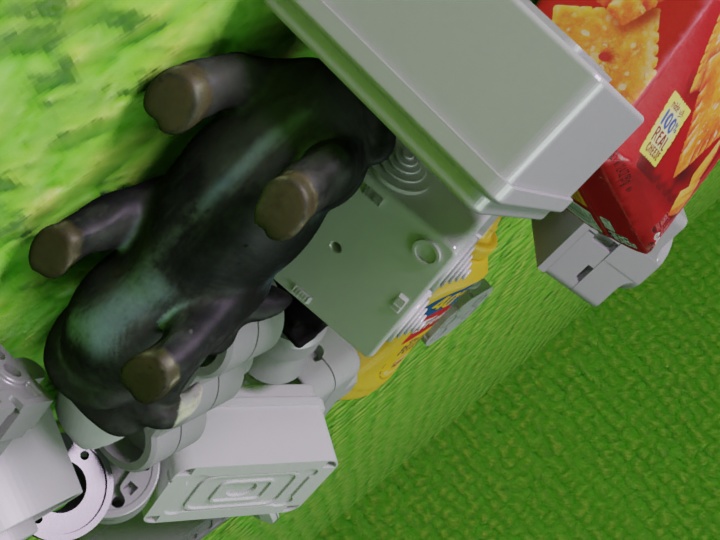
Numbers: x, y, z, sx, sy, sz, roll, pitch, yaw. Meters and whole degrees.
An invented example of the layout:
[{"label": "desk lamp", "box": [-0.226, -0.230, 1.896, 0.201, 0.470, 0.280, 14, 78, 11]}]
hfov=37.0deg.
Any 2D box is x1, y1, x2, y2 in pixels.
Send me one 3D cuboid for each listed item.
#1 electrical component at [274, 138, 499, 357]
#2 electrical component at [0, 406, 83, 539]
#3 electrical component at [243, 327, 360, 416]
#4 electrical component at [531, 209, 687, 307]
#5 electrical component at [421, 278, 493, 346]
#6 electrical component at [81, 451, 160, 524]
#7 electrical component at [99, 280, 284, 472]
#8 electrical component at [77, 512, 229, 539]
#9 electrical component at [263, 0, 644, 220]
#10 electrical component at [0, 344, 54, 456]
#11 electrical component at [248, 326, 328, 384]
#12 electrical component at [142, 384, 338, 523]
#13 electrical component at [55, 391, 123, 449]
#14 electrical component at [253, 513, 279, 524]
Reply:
[{"label": "electrical component", "box": [0.001, -0.021, 0.468, 0.048, 0.100, 0.099, -46, 175, -45]}, {"label": "electrical component", "box": [-0.178, 0.099, 0.487, 0.099, 0.064, 0.099, -29, 175, -3]}, {"label": "electrical component", "box": [-0.042, 0.077, 0.767, 0.059, 0.053, 0.095, -31, 164, -36]}, {"label": "electrical component", "box": [0.176, -0.053, 0.781, 0.089, 0.062, 0.150, -47, -162, 28]}, {"label": "electrical component", "box": [0.067, 0.020, 0.896, 0.080, 0.051, 0.080, -38, 167, -11]}, {"label": "electrical component", "box": [-0.143, 0.117, 0.615, 0.055, 0.055, 0.047, -35, 170, -22]}, {"label": "electrical component", "box": [-0.080, 0.044, 0.552, 0.074, 0.052, 0.138, -25, 160, -51]}, {"label": "electrical component", "box": [-0.153, 0.187, 0.809, 0.113, 0.057, 0.078, -36, 166, -20]}, {"label": "electrical component", "box": [0.036, -0.073, 0.371, 0.056, 0.108, 0.109, -47, 166, 16]}, {"label": "electrical component", "box": [-0.156, 0.060, 0.407, 0.055, 0.048, 0.066, -51, 165, 11]}, {"label": "electrical component", "box": [-0.046, 0.037, 0.644, 0.045, 0.045, 0.055, -32, 165, -33]}, {"label": "electrical component", "box": [-0.081, 0.115, 0.682, 0.113, 0.057, 0.078, 3, 142, -32]}, {"label": "electrical component", "box": [-0.126, 0.066, 0.519, 0.040, 0.040, 0.078, -31, 164, -36]}, {"label": "electrical component", "box": [-0.084, 0.165, 0.886, 0.051, 0.080, 0.080, -41, 168, -20]}]
